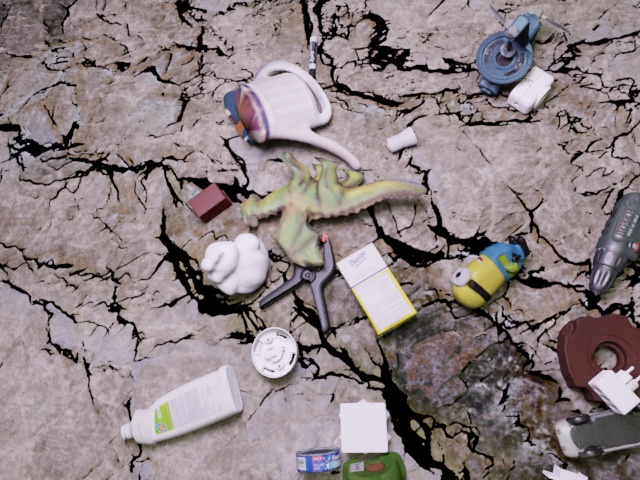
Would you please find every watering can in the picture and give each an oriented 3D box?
[{"bbox_3d":[-0.063,-0.280,1.189,0.226,0.102,0.352,-21,69,-24],"label":"watering can"}]

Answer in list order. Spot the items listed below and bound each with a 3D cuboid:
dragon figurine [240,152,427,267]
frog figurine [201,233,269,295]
[{"bbox_3d":[0.003,-0.056,1.122,0.412,0.121,0.244,15,83,22],"label":"dragon figurine"},{"bbox_3d":[-0.175,0.046,1.088,0.123,0.157,0.138,31,80,13],"label":"frog figurine"}]
